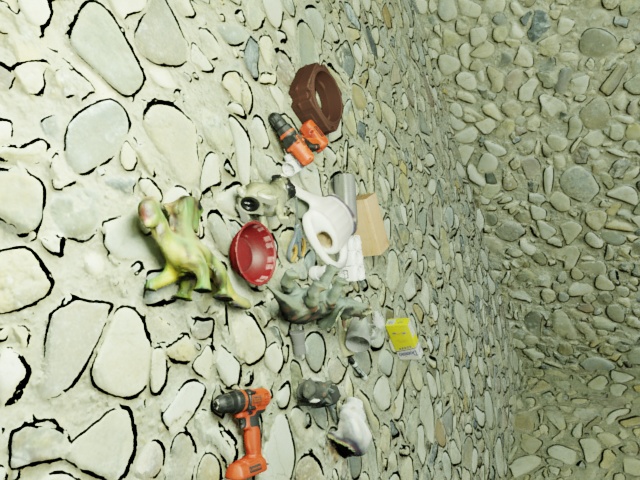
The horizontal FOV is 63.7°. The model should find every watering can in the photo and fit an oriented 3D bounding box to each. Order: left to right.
[{"bbox_3d":[0.005,-0.080,1.580,0.345,0.103,0.228,61,34,-10],"label":"watering can"}]

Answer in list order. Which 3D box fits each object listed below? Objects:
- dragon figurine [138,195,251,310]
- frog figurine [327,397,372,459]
[{"bbox_3d":[-0.265,0.015,1.128,0.405,0.122,0.247,38,43,-64],"label":"dragon figurine"},{"bbox_3d":[0.107,0.557,1.544,0.136,0.121,0.163,48,52,-13],"label":"frog figurine"}]
